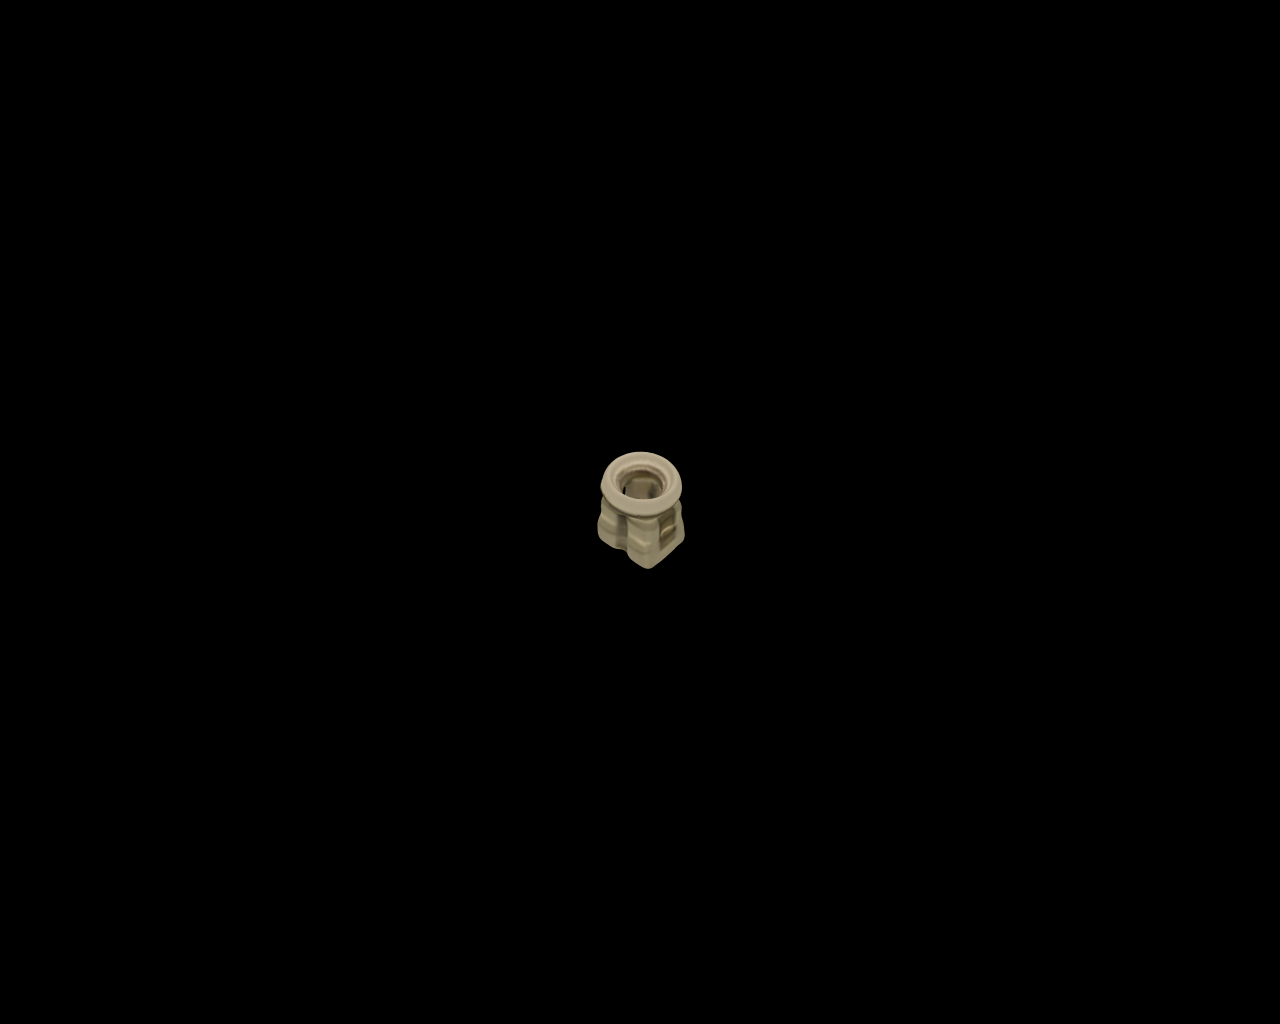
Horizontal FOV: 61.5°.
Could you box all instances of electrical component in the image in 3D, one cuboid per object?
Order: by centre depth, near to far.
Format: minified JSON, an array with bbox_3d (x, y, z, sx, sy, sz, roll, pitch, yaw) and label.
[{"bbox_3d":[0.001,-0.003,0.650,0.066,0.055,0.048,32,55,27],"label":"electrical component"}]
